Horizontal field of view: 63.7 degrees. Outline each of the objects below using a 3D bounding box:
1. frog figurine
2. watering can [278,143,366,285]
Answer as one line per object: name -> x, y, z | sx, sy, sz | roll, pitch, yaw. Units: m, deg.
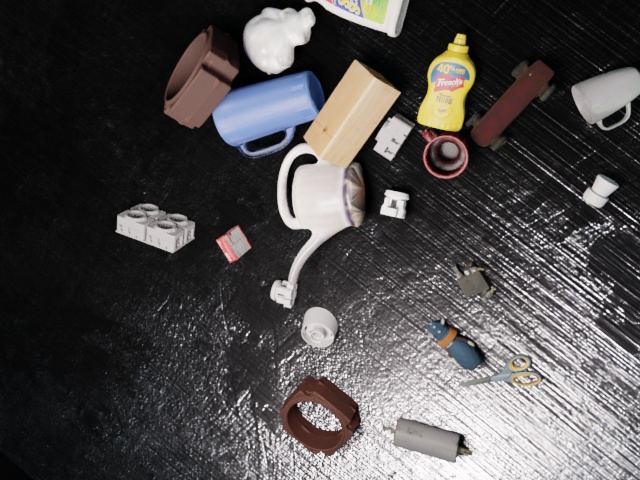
frog figurine -> -0.086, -0.446, 1.133 | 0.158, 0.138, 0.123 | -14, -10, 36
watering can -> 0.004, -0.062, 1.239 | 0.224, 0.347, 0.104 | -2, 3, 23
